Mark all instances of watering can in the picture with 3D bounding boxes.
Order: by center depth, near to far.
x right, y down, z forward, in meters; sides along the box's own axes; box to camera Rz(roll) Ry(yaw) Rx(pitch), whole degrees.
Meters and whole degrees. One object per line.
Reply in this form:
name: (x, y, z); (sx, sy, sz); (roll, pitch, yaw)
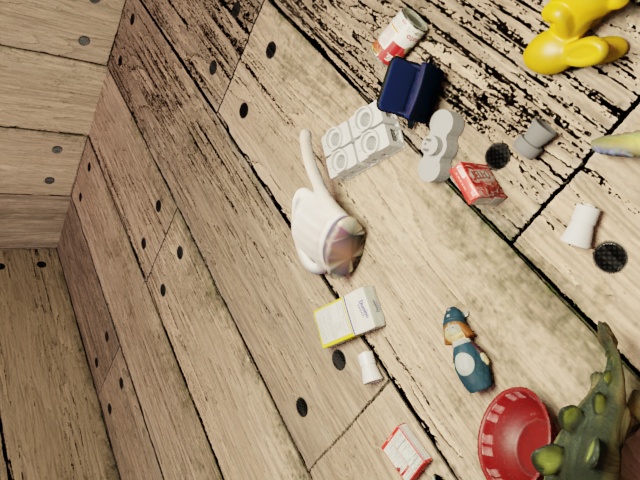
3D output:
watering can: (0.004, -0.059, 1.164); (0.227, 0.105, 0.340); (36, 133, 44)

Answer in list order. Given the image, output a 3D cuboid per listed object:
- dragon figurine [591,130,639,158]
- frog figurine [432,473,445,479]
dragon figurine: (0.551, -0.163, 0.597); (0.415, 0.121, 0.242); (36, 98, 51)
frog figurine: (0.200, 0.539, 0.942); (0.138, 0.123, 0.158); (34, 104, 22)
